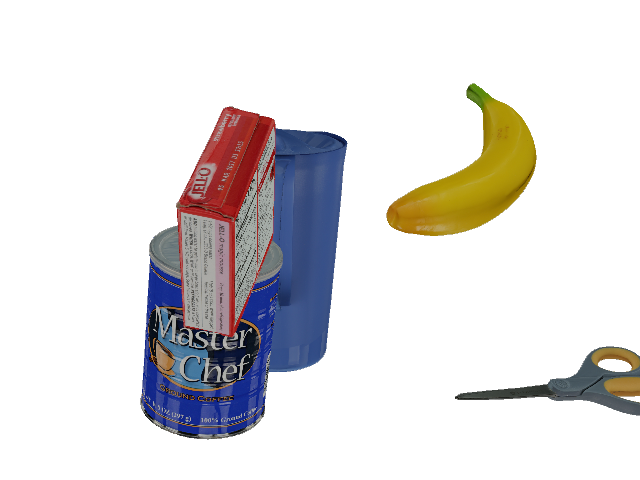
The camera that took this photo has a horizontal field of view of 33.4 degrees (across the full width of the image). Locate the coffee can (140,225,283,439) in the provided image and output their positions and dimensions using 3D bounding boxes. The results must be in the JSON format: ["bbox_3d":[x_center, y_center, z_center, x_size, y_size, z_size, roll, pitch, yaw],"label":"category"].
[{"bbox_3d":[-0.087,0.070,0.844,0.103,0.140,0.103,6,23,-3],"label":"coffee can"}]

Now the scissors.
[{"bbox_3d":[0.210,0.118,0.925,0.201,0.016,0.096,6,28,-4],"label":"scissors"}]

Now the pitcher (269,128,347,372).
[{"bbox_3d":[-0.044,0.011,1.095,0.148,0.243,0.145,-14,23,-42],"label":"pitcher"}]

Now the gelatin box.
[{"bbox_3d":[-0.046,-0.009,0.526,0.030,0.073,0.089,12,-43,8],"label":"gelatin box"}]

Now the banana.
[{"bbox_3d":[0.104,-0.046,0.714,0.070,0.037,0.197,18,35,14],"label":"banana"}]
